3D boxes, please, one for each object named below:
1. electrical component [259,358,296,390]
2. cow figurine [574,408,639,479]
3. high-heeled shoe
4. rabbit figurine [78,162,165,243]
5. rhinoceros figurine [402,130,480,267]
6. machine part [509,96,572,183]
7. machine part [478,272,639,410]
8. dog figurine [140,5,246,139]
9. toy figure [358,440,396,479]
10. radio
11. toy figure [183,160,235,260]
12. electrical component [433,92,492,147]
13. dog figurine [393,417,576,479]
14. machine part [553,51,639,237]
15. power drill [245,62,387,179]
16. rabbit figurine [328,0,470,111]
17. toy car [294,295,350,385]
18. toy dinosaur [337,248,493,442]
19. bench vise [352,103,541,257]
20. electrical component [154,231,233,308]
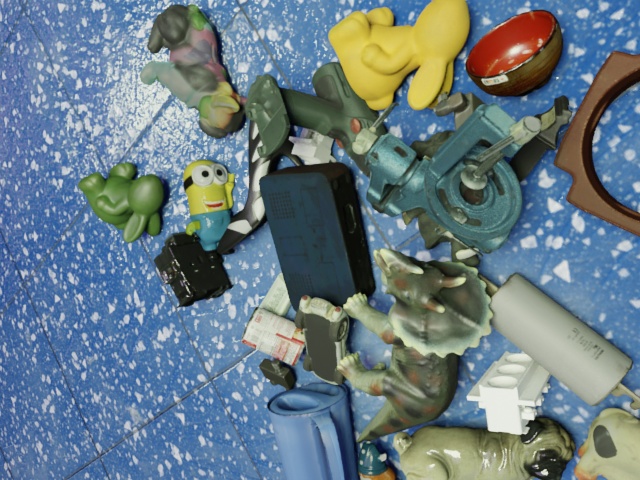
[{"bbox_3d":[-0.077,0.234,0.946,0.063,0.021,0.093,17,144,31],"label":"electrical component"},{"bbox_3d":[0.411,0.261,0.613,0.195,0.085,0.127,24,116,30],"label":"cow figurine"},{"bbox_3d":[-0.129,-0.097,0.910,0.249,0.086,0.145,-43,91,13],"label":"high-heeled shoe"},{"bbox_3d":[-0.379,-0.076,1.071,0.170,0.121,0.159,-3,102,37],"label":"rabbit figurine"},{"bbox_3d":[0.173,-0.052,0.737,0.112,0.073,0.190,-10,89,24],"label":"rhinoceros figurine"},{"bbox_3d":[0.262,-0.111,0.668,0.039,0.084,0.138,28,124,-3],"label":"machine part"},{"bbox_3d":[0.291,0.121,0.673,0.243,0.079,0.079,42,117,23],"label":"machine part"},{"bbox_3d":[-0.190,-0.285,0.926,0.219,0.108,0.191,30,110,22],"label":"dog figurine"},{"bbox_3d":[0.099,0.380,0.829,0.064,0.058,0.154,-21,107,31],"label":"toy figure"},{"bbox_3d":[-0.002,-0.003,0.832,0.131,0.073,0.229,-5,108,33],"label":"radio"},{"bbox_3d":[-0.206,-0.057,0.982,0.089,0.082,0.180,-4,97,32],"label":"toy figure"},{"bbox_3d":[0.189,-0.154,0.694,0.045,0.102,0.078,-7,83,38],"label":"electrical component"},{"bbox_3d":[0.215,0.275,0.719,0.172,0.121,0.190,33,114,-10],"label":"dog figurine"},{"bbox_3d":[0.380,-0.103,0.577,0.201,0.087,0.201,31,112,26],"label":"machine part"},{"bbox_3d":[0.011,-0.152,0.746,0.086,0.207,0.232,-45,59,50],"label":"power drill"},{"bbox_3d":[0.118,-0.250,0.711,0.173,0.122,0.162,-18,91,33],"label":"rabbit figurine"},{"bbox_3d":[0.009,0.157,0.835,0.074,0.056,0.201,17,138,23],"label":"toy car"},{"bbox_3d":[0.128,0.170,0.739,0.192,0.131,0.404,29,131,47],"label":"toy dinosaur"},{"bbox_3d":[0.148,-0.083,0.602,0.223,0.129,0.240,47,157,4],"label":"bench vise"},{"bbox_3d":[-0.237,0.050,0.998,0.058,0.115,0.134,-34,79,31],"label":"electrical component"}]
